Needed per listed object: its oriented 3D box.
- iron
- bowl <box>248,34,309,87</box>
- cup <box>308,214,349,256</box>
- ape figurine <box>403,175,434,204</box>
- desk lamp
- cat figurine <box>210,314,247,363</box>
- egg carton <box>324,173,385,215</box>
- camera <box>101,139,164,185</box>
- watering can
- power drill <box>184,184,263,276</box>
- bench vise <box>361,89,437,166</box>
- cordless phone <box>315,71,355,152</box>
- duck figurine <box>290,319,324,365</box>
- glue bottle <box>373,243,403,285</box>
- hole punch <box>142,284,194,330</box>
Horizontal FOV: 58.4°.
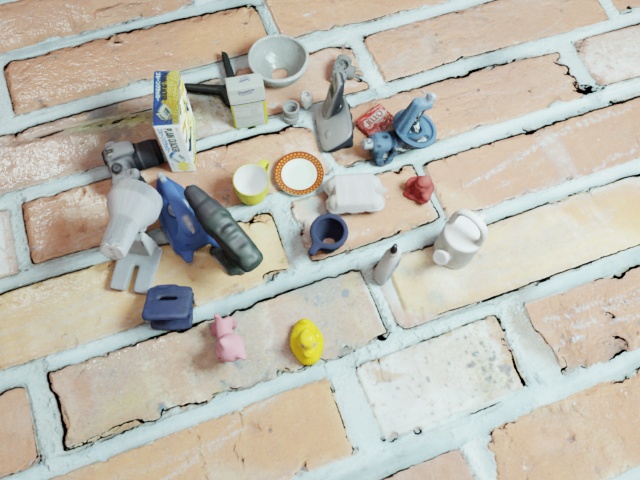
[{"bbox_3d":[-0.342,-0.081,1.373,0.119,0.141,0.258,-30,72,-13],"label":"iron"},{"bbox_3d":[-0.114,-0.482,1.585,0.167,0.075,0.167,1,67,-2],"label":"bowl"},{"bbox_3d":[0.013,0.005,1.375,0.091,0.095,0.118,36,71,12],"label":"cup"},{"bbox_3d":[0.257,-0.135,1.444,0.076,0.092,0.077,-19,69,-9],"label":"ape figurine"},{"bbox_3d":[-0.426,-0.006,1.300,0.118,0.213,0.203,7,67,1],"label":"desk lamp"},{"bbox_3d":[-0.205,0.221,1.265,0.067,0.118,0.127,-23,70,-11],"label":"cat figurine"},{"bbox_3d":[0.086,-0.114,1.441,0.150,0.069,0.107,-5,68,-4],"label":"egg carton"},{"bbox_3d":[-0.464,-0.197,1.439,0.137,0.101,0.143,-20,69,-10],"label":"camera"},{"bbox_3d":[0.331,-0.004,1.337,0.101,0.194,0.173,22,68,7],"label":"watering can"},{"bbox_3d":[-0.218,-0.005,1.309,0.076,0.208,0.229,-42,74,-17],"label":"power drill"},{"bbox_3d":[0.213,-0.271,1.430,0.208,0.220,0.121,-36,73,-15],"label":"bench vise"},{"bbox_3d":[0.041,-0.326,1.465,0.094,0.185,0.147,-11,68,-6],"label":"cordless phone"},{"bbox_3d":[-0.029,0.223,1.288,0.077,0.086,0.104,-9,68,-5],"label":"duck figurine"},{"bbox_3d":[0.163,0.044,1.322,0.037,0.173,0.078,36,71,13],"label":"glue bottle"},{"bbox_3d":[-0.346,0.147,1.305,0.108,0.091,0.101,-2,67,-2],"label":"hole punch"}]
